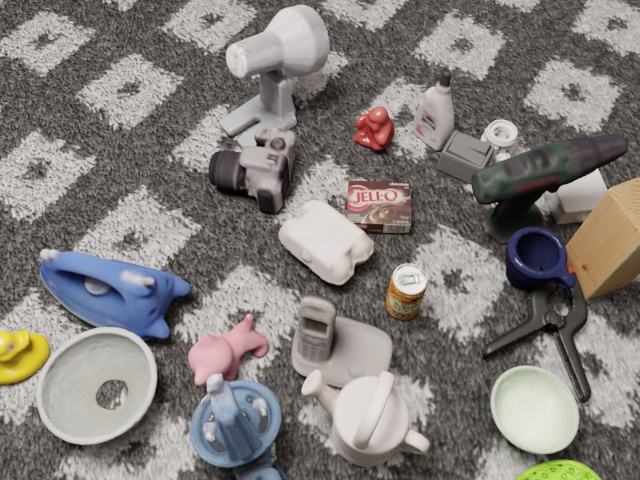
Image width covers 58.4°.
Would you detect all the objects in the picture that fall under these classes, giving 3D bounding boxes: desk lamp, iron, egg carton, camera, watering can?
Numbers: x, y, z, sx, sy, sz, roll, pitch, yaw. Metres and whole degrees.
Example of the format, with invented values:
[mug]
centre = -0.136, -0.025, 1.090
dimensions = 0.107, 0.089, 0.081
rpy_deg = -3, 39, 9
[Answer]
[desk lamp]
centre = -0.086, -0.294, 1.033
dimensions = 0.203, 0.213, 0.117
rpy_deg = -39, 68, -19
[iron]
centre = -0.340, 0.060, 0.876
dimensions = 0.258, 0.141, 0.119
rpy_deg = 15, 62, 8
[egg carton]
centre = 0.009, 0.003, 0.951
dimensions = 0.150, 0.069, 0.107
rpy_deg = 37, 67, 19
[camera]
centre = -0.120, -0.136, 1.010
dimensions = 0.136, 0.101, 0.143
rpy_deg = 10, 61, 5
[watering can]
centre = 0.059, 0.231, 0.753
dimensions = 0.172, 0.194, 0.101
rpy_deg = 5, 61, 3

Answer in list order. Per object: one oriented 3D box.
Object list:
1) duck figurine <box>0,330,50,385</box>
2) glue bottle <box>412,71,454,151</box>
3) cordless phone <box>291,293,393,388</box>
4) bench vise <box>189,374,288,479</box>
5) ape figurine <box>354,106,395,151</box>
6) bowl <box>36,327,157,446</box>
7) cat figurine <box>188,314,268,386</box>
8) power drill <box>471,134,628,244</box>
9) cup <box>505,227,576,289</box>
[duck figurine]
centre = -0.468, 0.166, 0.849
dimensions = 0.105, 0.086, 0.077
rpy_deg = -23, 63, -12
[glue bottle]
centre = 0.211, -0.238, 1.026
dimensions = 0.078, 0.173, 0.037
rpy_deg = 41, 69, 20
[cordless phone]
centre = 0.032, 0.141, 0.808
dimensions = 0.147, 0.185, 0.094
rpy_deg = 12, 61, 7
[bench vise]
centre = -0.086, 0.254, 0.725
dimensions = 0.122, 0.220, 0.207
rpy_deg = -39, 68, -19
[ape figurine]
centre = 0.104, -0.211, 1.058
dimensions = 0.076, 0.092, 0.077
rpy_deg = -13, 62, -7
[bowl]
centre = -0.310, 0.216, 0.828
dimensions = 0.167, 0.075, 0.167
rpy_deg = 0, 61, 0
[cat figurine]
centre = -0.140, 0.158, 0.836
dimensions = 0.067, 0.118, 0.128
rpy_deg = 40, 68, 20
[power drill]
centre = 0.347, -0.081, 0.919
dimensions = 0.229, 0.208, 0.075
rpy_deg = -12, 61, -7
[cup]
centre = 0.345, 0.047, 0.913
dimensions = 0.092, 0.095, 0.117
rpy_deg = -39, 68, -19
